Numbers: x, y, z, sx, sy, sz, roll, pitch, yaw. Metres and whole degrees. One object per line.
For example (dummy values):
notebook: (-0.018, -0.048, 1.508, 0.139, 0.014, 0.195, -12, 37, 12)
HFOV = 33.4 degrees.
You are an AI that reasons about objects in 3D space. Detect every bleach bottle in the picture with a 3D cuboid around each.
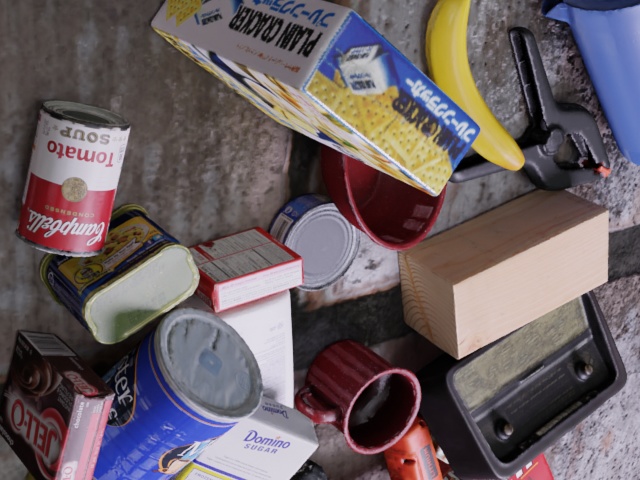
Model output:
bleach bottle: (-0.074, 0.152, 0.981, 0.102, 0.068, 0.251, -15, 123, -23)

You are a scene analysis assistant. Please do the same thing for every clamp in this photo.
clamp: (0.220, -0.098, 1.091, 0.209, 0.036, 0.164, 30, 94, -37)

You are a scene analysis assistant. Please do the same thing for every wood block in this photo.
wood block: (0.191, 0.028, 1.097, 0.205, 0.090, 0.091, -23, 123, -25)

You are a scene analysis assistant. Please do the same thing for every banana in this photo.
banana: (0.138, -0.148, 0.988, 0.037, 0.070, 0.198, -65, 143, -57)

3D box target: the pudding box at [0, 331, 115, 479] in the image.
pudding box: (-0.209, 0.135, 0.837, 0.039, 0.114, 0.090, 7, 107, -39)

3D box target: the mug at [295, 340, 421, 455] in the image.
mug: (0.029, 0.152, 1.042, 0.117, 0.082, 0.093, -13, 118, -32)

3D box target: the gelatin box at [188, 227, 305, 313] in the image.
gelatin box: (-0.070, 0.025, 0.913, 0.089, 0.073, 0.030, -18, 121, -29)

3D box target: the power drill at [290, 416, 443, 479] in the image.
power drill: (0.044, 0.257, 1.084, 0.187, 0.057, 0.184, -39, 124, -38)

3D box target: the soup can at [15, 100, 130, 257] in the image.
soup can: (-0.184, -0.046, 0.798, 0.068, 0.069, 0.102, 4, 108, -38)

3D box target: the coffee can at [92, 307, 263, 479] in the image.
coffee can: (-0.129, 0.135, 0.866, 0.102, 0.103, 0.140, 19, 130, -41)

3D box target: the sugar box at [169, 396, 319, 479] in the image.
sugar box: (-0.089, 0.213, 0.952, 0.093, 0.048, 0.176, 27, 112, -27)

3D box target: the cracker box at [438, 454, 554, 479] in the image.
cracker box: (0.202, 0.320, 1.258, 0.164, 0.072, 0.213, -39, 129, -15)

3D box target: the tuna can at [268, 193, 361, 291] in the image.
tuna can: (-0.006, 0.001, 0.975, 0.086, 0.034, 0.086, -16, 120, -30)

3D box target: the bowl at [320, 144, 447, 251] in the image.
bowl: (0.050, -0.071, 0.946, 0.161, 0.055, 0.162, -2, 92, -51)

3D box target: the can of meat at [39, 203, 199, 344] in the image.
can of meat: (-0.157, 0.027, 0.843, 0.102, 0.084, 0.057, -35, 128, -19)

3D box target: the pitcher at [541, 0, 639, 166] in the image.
pitcher: (0.338, -0.190, 1.069, 0.145, 0.149, 0.242, -51, 135, -19)
